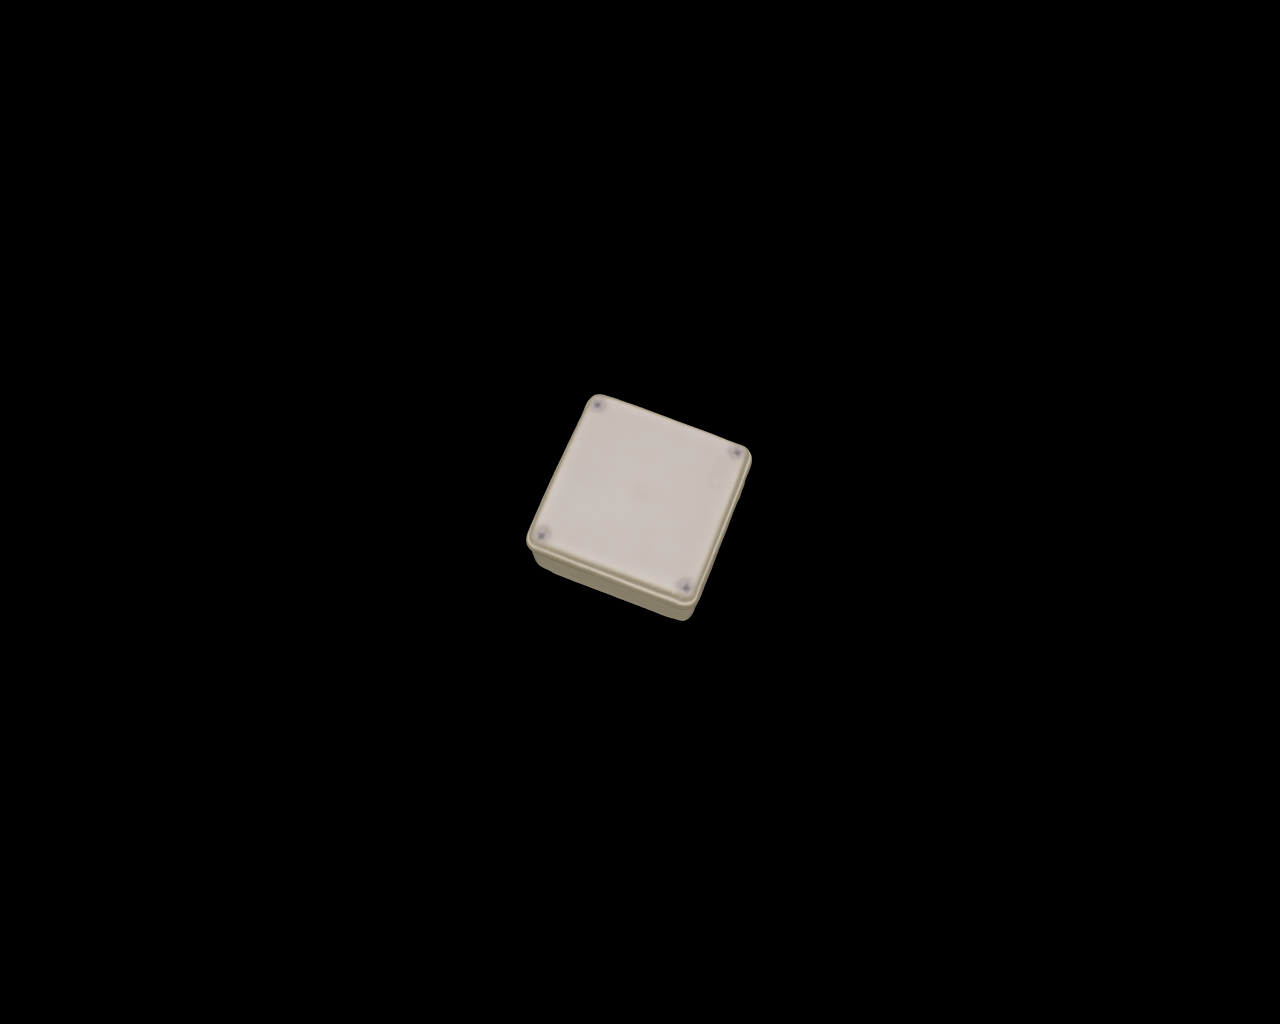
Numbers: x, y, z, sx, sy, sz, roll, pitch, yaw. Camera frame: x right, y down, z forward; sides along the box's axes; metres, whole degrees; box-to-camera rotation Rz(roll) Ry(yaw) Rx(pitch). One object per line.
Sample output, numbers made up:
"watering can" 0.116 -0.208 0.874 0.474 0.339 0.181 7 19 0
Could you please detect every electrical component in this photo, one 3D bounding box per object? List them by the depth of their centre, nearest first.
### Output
"electrical component" 0.001 -0.003 0.650 0.109 0.109 0.056 21 -18 7
